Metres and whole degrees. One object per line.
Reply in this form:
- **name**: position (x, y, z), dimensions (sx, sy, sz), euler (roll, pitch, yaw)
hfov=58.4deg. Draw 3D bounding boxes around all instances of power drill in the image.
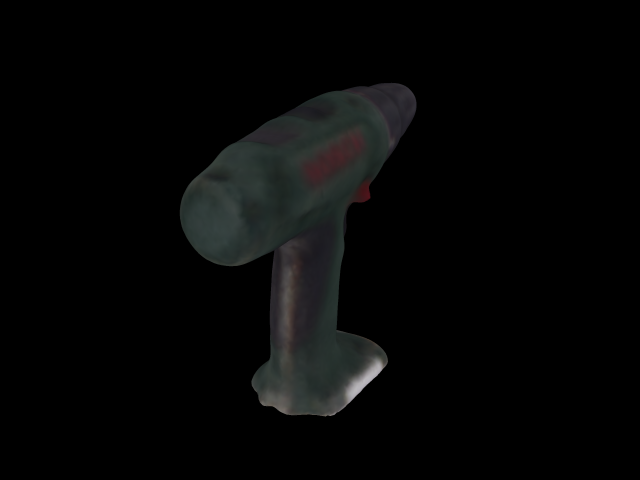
- **power drill**: position (0.004, 0.001, 0.400), dimensions (0.075, 0.208, 0.230), euler (11, 21, 30)
